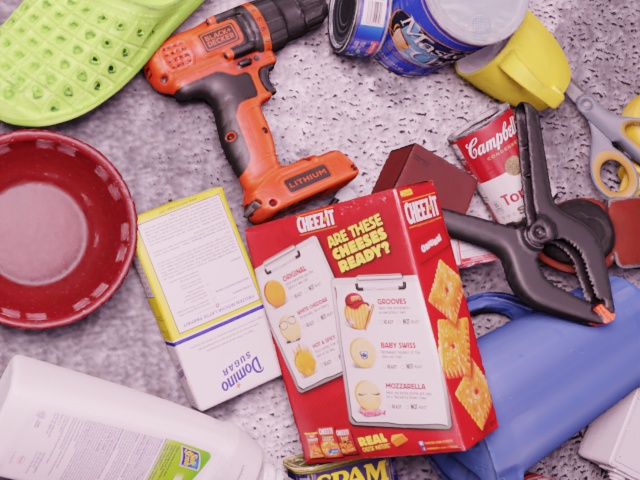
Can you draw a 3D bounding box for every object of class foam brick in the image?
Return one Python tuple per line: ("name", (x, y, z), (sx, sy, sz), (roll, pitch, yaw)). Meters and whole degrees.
("foam brick", (0.099, -0.049, 1.010), (0.078, 0.051, 0.053), (30, 75, -17))

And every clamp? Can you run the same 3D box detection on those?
("clamp", (0.195, -0.013, 0.961), (0.210, 0.036, 0.164), (44, 76, 2))

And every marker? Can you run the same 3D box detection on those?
("marker", (-0.007, 0.001, 0.984), (0.020, 0.020, 0.121), (40, 74, -13))

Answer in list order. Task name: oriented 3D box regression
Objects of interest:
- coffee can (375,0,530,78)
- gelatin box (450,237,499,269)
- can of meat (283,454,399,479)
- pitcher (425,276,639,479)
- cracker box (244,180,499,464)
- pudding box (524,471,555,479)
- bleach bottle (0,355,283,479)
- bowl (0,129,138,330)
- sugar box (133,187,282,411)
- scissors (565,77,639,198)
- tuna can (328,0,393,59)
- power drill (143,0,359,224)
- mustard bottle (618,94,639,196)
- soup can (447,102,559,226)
("coffee can", (0.112, -0.213, 0.978), (0.102, 0.140, 0.103), (1, 86, -20))
("gelatin box", (0.119, 0.013, 1.001), (0.089, 0.073, 0.030), (-9, 89, -21))
("can of meat", (0.024, 0.231, 0.959), (0.102, 0.058, 0.084), (-10, 92, -20))
("pitcher", (0.201, 0.121, 1.003), (0.242, 0.145, 0.149), (-27, 108, -24))
("cracker box", (0.042, 0.072, 0.897), (0.071, 0.164, 0.214), (-16, 92, -53))
("pudding box", (0.174, 0.259, 0.994), (0.113, 0.090, 0.039), (-26, 96, -20))
("bleach bottle", (-0.150, 0.178, 0.887), (0.250, 0.068, 0.103), (22, 112, -22))
("bowl", (-0.234, -0.007, 0.879), (0.162, 0.055, 0.162), (1, 86, -17))
("sugar box", (-0.100, 0.050, 0.933), (0.093, 0.048, 0.176), (-22, 97, -20))
("scissors", (0.264, -0.115, 1.074), (0.202, 0.016, 0.096), (34, 101, 12))
("tuna can", (0.036, -0.211, 0.979), (0.033, 0.086, 0.086), (4, 85, -18))
("power drill", (-0.041, -0.122, 0.950), (0.184, 0.057, 0.188), (-26, 84, -19))
("mustard bottle", (0.363, -0.120, 1.108), (0.096, 0.058, 0.191), (38, 75, -12))
("soup can", (0.177, -0.072, 1.031), (0.068, 0.069, 0.102), (-34, 99, -19))
